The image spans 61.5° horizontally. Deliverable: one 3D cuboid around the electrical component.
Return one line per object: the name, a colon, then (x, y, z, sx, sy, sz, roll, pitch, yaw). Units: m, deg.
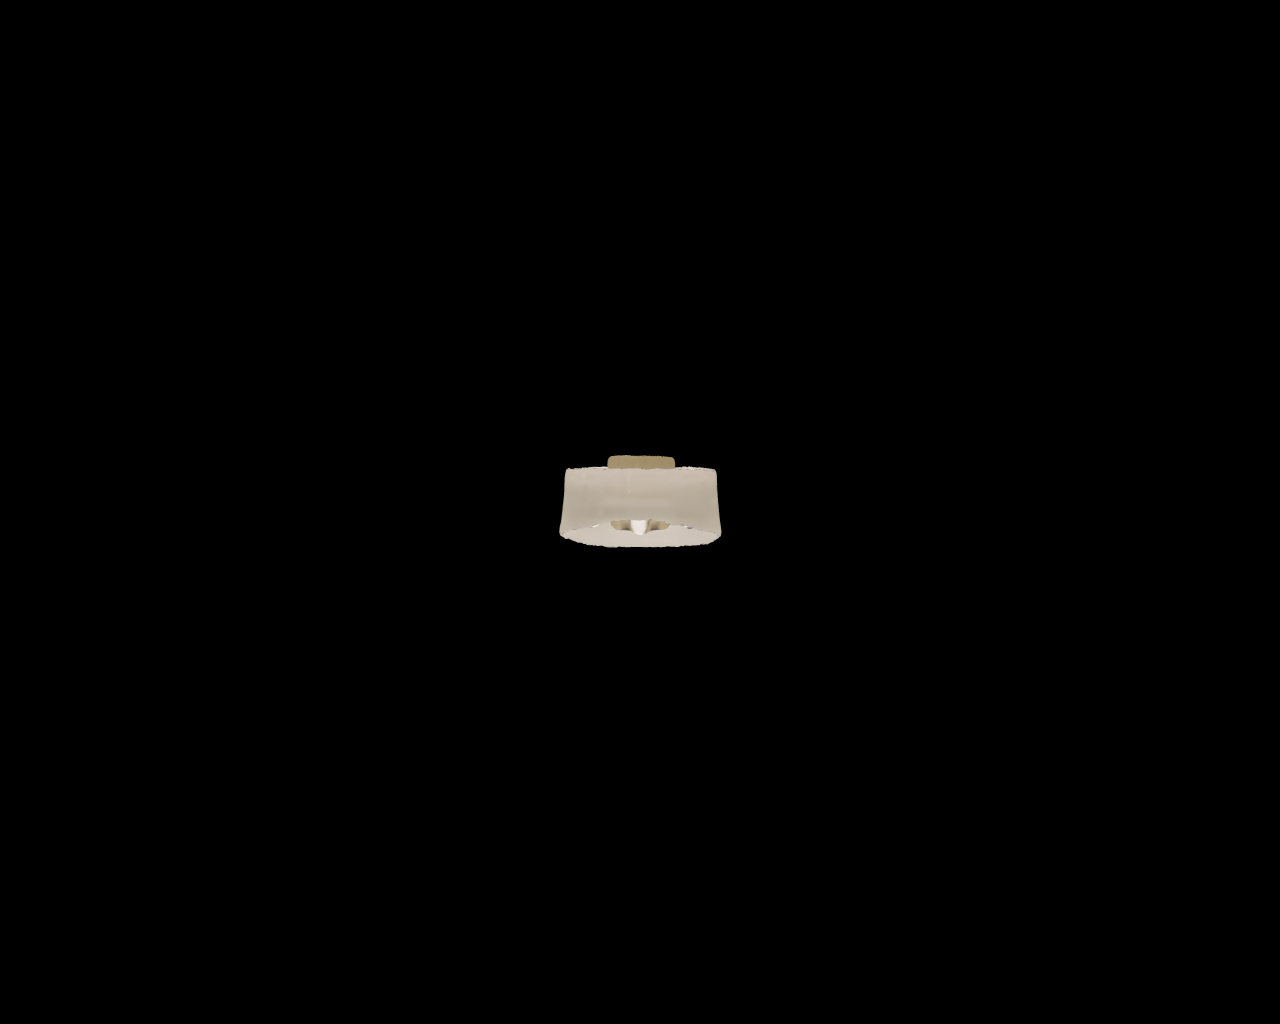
electrical component: (0.001, -0.003, 0.650, 0.099, 0.064, 0.099, 0, 3, 0)
